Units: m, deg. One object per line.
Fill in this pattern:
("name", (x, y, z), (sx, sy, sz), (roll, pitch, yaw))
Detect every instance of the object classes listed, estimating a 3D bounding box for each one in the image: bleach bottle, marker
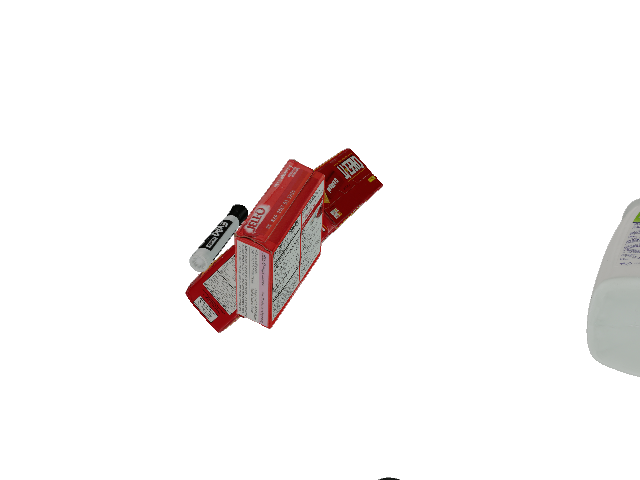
("bleach bottle", (0.249, 0.015, 0.732), (0.103, 0.068, 0.250), (9, 22, 20))
("marker", (-0.097, -0.005, 1.043), (0.020, 0.020, 0.121), (0, 26, 18))

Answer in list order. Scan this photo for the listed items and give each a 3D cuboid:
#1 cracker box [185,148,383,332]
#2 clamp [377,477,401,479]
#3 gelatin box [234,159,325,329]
("cracker box", (-0.044, -0.003, 1.255), (0.214, 0.072, 0.164), (-42, 0, 29))
("clamp", (-0.028, 0.208, 0.637), (0.210, 0.036, 0.164), (-5, 27, 2))
("gelatin box", (-0.027, 0.003, 0.696), (0.030, 0.073, 0.089), (23, -35, 15))
